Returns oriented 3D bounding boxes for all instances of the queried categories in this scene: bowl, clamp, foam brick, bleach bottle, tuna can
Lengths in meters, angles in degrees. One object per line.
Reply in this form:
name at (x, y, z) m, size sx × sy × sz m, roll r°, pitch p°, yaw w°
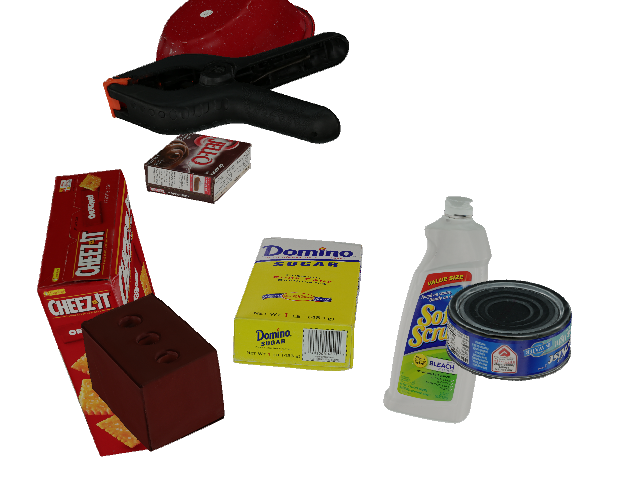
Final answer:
bowl at (-0.089, -0.184, 0.962) m, size 0.162 × 0.162 × 0.055 m, roll 0°, pitch -44°, yaw 34°
clamp at (-0.059, -0.108, 0.734) m, size 0.171 × 0.039 × 0.120 m, roll 5°, pitch 34°, yaw 13°
foam brick at (-0.101, 0.078, 0.642) m, size 0.052 × 0.051 × 0.078 m, roll -23°, pitch 38°, yaw -31°
bleach bottle at (0.134, 0.074, 1.203) m, size 0.103 × 0.251 × 0.068 m, roll 9°, pitch 14°, yaw 18°
tuna can at (0.129, 0.060, 0.734) m, size 0.086 × 0.034 × 0.086 m, roll -2°, pitch 25°, yaw 1°

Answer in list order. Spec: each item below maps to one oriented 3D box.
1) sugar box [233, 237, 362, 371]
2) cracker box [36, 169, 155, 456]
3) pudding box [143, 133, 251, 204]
sugar box at (-0.015, 0.047, 0.888) m, size 0.093 × 0.048 × 0.176 m, roll 4°, pitch 23°, yaw 2°
cracker box at (-0.194, 0.067, 0.990) m, size 0.072 × 0.214 × 0.164 m, roll -8°, pitch 39°, yaw -1°
pudding box at (-0.143, -0.087, 1.255) m, size 0.090 × 0.039 × 0.113 m, roll 10°, pitch 31°, yaw 16°
